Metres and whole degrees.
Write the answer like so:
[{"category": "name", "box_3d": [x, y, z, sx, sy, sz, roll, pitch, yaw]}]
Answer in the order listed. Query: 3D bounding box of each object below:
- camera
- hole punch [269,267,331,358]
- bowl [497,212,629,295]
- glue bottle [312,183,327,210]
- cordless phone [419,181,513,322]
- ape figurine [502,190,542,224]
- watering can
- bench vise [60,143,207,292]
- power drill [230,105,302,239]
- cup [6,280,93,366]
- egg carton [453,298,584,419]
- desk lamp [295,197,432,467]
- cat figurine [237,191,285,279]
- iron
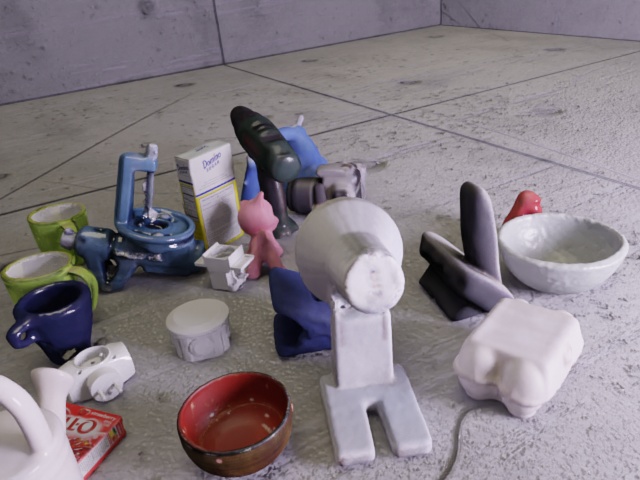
[{"category": "camera", "box_3d": [0.012, -0.099, 1.076, 0.136, 0.101, 0.143, 1, 28, 14]}, {"category": "hole punch", "box_3d": [-0.014, 0.083, 0.734, 0.101, 0.091, 0.108, -8, 27, -5]}, {"category": "bowl", "box_3d": [0.329, 0.028, 0.793, 0.167, 0.075, 0.167, -4, 27, 3]}, {"category": "glue bottle", "box_3d": [0.007, 0.003, 0.796, 0.078, 0.173, 0.037, 7, 30, 23]}, {"category": "cordless phone", "box_3d": [0.190, -0.002, 0.757, 0.094, 0.185, 0.147, -14, 28, -16]}, {"category": "ape figurine", "box_3d": [0.323, -0.033, 0.895, 0.076, 0.092, 0.078, 8, 30, 26]}, {"category": "watering can", "box_3d": [-0.261, 0.181, 0.476, 0.101, 0.194, 0.172, -12, 28, -12]}, {"category": "bench vise", "box_3d": [-0.290, -0.030, 0.867, 0.208, 0.220, 0.121, -17, 29, -20]}, {"category": "power drill", "box_3d": [-0.098, -0.117, 1.014, 0.076, 0.209, 0.228, -18, 29, -22]}, {"category": "cup", "box_3d": [-0.334, 0.119, 0.723, 0.091, 0.095, 0.118, 4, 29, 19]}, {"category": "egg carton", "box_3d": [0.221, 0.125, 0.630, 0.107, 0.069, 0.151, 15, 34, 35]}, {"category": "desk lamp", "box_3d": [0.045, 0.079, 0.595, 0.118, 0.214, 0.203, -9, 27, -6]}, {"category": "cat figurine", "box_3d": [-0.097, -0.017, 0.916, 0.067, 0.118, 0.127, -9, 27, -7]}, {"category": "iron", "box_3d": [-0.090, -0.154, 1.160, 0.118, 0.141, 0.259, 10, 31, 29]}]
